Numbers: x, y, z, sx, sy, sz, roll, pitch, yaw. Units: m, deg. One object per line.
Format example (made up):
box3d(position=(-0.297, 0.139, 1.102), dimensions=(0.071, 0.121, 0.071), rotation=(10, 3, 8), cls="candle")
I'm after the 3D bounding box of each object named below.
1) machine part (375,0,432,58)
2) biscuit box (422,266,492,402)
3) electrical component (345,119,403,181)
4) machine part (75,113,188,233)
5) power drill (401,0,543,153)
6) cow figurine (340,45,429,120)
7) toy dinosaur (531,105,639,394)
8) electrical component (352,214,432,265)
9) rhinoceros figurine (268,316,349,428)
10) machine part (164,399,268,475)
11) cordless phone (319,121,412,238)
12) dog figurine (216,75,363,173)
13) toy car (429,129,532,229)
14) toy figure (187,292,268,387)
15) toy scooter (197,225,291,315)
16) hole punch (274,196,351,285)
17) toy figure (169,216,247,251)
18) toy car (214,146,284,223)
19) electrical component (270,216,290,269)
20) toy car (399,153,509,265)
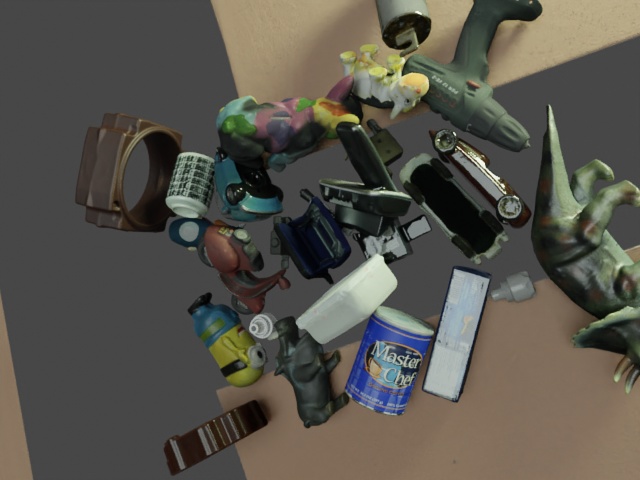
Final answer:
box3d(position=(0.125, -0.388, 0.847), dimensions=(0.079, 0.079, 0.243), rotation=(-16, 62, 20), cls="machine part")
box3d(position=(0.214, 0.141, 0.833), dimensions=(0.059, 0.062, 0.202), rotation=(15, 94, 21), cls="biscuit box")
box3d(position=(0.091, -0.143, 0.900), dimensions=(0.078, 0.045, 0.102), rotation=(-39, 77, -13), cls="electrical component")
box3d(position=(-0.331, -0.116, 0.974), dimensions=(0.087, 0.201, 0.201), rotation=(14, 93, 18), cls="machine part")
box3d(position=(0.257, -0.268, 0.826), dimensions=(0.232, 0.086, 0.207), rotation=(31, 107, 22), cls="power drill")
box3d(position=(0.103, -0.237, 0.848), dimensions=(0.068, 0.098, 0.168), rotation=(-29, 47, -18), cls="cow figurine")
box3d(position=(0.378, 0.021, 0.751), dimensions=(0.192, 0.131, 0.405), rotation=(-38, 70, 15), cls="toy dinosaur")
box3d(position=(0.122, -0.002, 0.881), dimensions=(0.119, 0.047, 0.075), rotation=(-24, 81, 20), cls="electrical component")
box3d(position=(-0.024, 0.222, 0.922), dimensions=(0.112, 0.073, 0.190), rotation=(-23, 82, 30), cls="rhinoceros figurine")
box3d(position=(-0.179, 0.335, 0.924), dimensions=(0.179, 0.179, 0.056), rotation=(-32, 75, 17), cls="machine part")
box3d(position=(0.047, -0.103, 0.825), dimensions=(0.089, 0.184, 0.147), rotation=(-46, 38, -19), cls="cordless phone")
box3d(position=(-0.038, -0.195, 0.874), dimensions=(0.219, 0.191, 0.108), rotation=(-16, 76, 42), cls="dog figurine")
box3d(position=(0.242, -0.099, 0.815), dimensions=(0.053, 0.089, 0.202), rotation=(-43, 73, 15), cls="toy car")
box3d(position=(-0.168, 0.181, 0.970), dimensions=(0.180, 0.082, 0.089), rotation=(46, 123, 9), cls="toy figure")
box3d(position=(-0.123, 0.049, 0.927), dimensions=(0.135, 0.075, 0.183), rotation=(-11, 115, 36), cls="toy scooter")
box3d(position=(-0.002, -0.003, 0.891), dimensions=(0.092, 0.115, 0.142), rotation=(-37, 80, 10), cls="hole punch")
box3d(position=(-0.206, -0.008, 1.002), dimensions=(0.155, 0.058, 0.064), rotation=(6, 113, 19), cls="toy figure")
box3d(position=(-0.144, -0.087, 0.958), dimensions=(0.103, 0.109, 0.162), rotation=(-49, 59, 35), cls="toy car")
box3d(position=(-0.067, 0.005, 0.943), dimensions=(0.021, 0.063, 0.094), rotation=(2, 91, 21), cls="electrical component")
box3d(position=(0.208, -0.051, 0.845), dimensions=(0.073, 0.056, 0.202), rotation=(-42, 76, 8), cls="toy car")
